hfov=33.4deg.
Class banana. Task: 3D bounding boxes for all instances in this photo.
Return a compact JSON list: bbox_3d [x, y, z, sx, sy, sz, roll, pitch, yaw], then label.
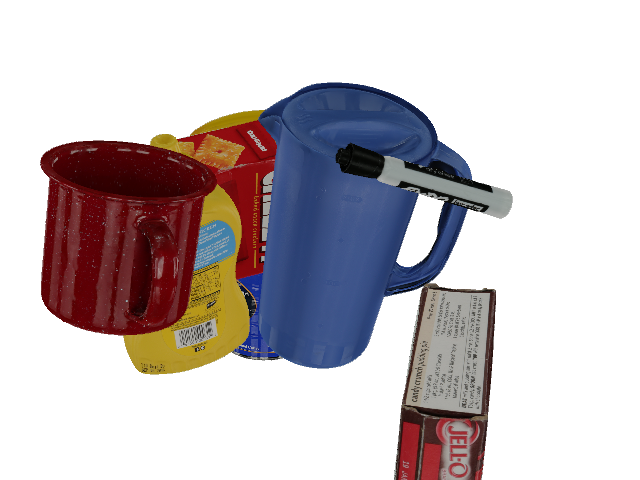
[{"bbox_3d":[-0.057,-0.130,1.278,0.198,0.037,0.069,8,39,18],"label":"banana"}]

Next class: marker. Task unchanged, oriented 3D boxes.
[{"bbox_3d":[0.065,-0.038,0.671,0.121,0.020,0.020,15,-5,-20],"label":"marker"}]

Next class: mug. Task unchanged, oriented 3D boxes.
[{"bbox_3d":[-0.102,0.003,0.569,0.093,0.081,0.117,-3,25,-31],"label":"mug"}]

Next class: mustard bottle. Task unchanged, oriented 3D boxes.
[{"bbox_3d":[-0.104,0.008,0.778,0.096,0.192,0.058,-16,41,-18],"label":"mustard bottle"}]

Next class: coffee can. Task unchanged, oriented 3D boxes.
[{"bbox_3d":[-0.075,0.075,1.431,0.103,0.140,0.103,2,20,-1],"label":"coffee can"}]

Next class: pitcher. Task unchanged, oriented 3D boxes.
[{"bbox_3d":[0.023,-0.004,0.943,0.144,0.243,0.149,-14,43,-31],"label":"pitcher"}]

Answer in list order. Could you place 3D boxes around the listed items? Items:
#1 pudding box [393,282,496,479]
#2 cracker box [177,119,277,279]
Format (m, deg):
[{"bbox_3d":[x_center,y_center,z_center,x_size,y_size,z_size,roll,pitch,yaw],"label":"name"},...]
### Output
[{"bbox_3d":[0.054,0.083,0.471,0.039,0.090,0.113,7,25,6],"label":"pudding box"},{"bbox_3d":[-0.117,-0.026,1.073,0.213,0.072,0.164,-14,-40,-17],"label":"cracker box"}]
